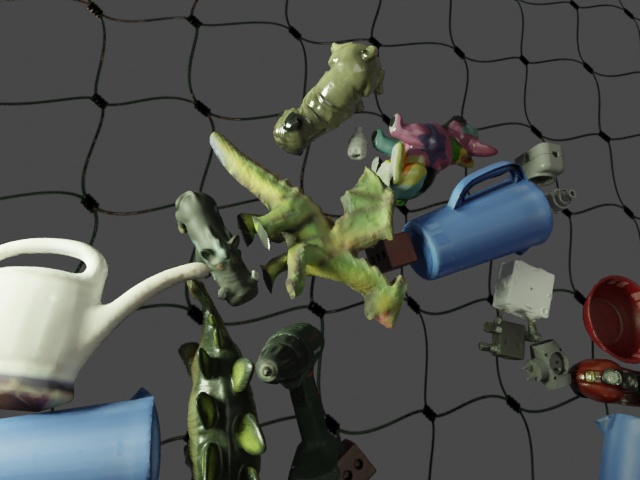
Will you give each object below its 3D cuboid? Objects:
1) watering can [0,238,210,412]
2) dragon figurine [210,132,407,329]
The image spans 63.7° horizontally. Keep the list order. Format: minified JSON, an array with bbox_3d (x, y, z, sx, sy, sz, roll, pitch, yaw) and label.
[{"bbox_3d":[-0.329,0.105,0.667,0.348,0.102,0.228,4,66,5],"label":"watering can"},{"bbox_3d":[0.002,-0.041,0.819,0.244,0.120,0.415,-20,72,-18],"label":"dragon figurine"}]
